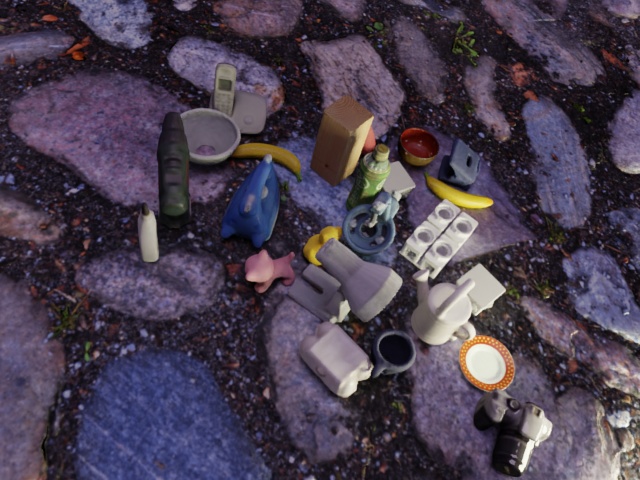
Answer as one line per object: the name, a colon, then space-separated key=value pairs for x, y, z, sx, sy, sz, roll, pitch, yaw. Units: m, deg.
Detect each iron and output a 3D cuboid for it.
iron: x=-0.145 y=-0.117 z=1.328 sx=0.118 sy=0.141 sz=0.258 roll=16 pitch=56 yaw=-3

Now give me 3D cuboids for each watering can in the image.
watering can: x=0.266 y=0.139 z=1.229 sx=0.172 sy=0.194 sz=0.101 roll=28 pitch=56 yaw=6

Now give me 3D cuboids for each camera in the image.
camera: x=0.385 y=0.391 z=1.152 sx=0.143 sy=0.101 sz=0.137 roll=29 pitch=56 yaw=6

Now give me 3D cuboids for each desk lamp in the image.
desk lamp: x=0.049 y=0.095 z=1.195 sx=0.203 sy=0.213 sz=0.118 roll=33 pitch=57 yaw=9

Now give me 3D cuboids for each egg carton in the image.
egg carton: x=0.031 y=0.246 z=1.181 sx=0.150 sy=0.069 sz=0.107 roll=43 pitch=59 yaw=15

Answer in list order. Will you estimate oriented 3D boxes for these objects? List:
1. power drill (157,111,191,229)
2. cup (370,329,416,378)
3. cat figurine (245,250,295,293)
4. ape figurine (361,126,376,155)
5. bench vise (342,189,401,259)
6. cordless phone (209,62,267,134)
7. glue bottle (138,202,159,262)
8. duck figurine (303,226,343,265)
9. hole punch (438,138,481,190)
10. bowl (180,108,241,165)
power drill: x=-0.321 y=-0.133 z=1.256 sx=0.076 sy=0.208 sz=0.229 roll=-2 pitch=58 yaw=-14
cup: x=0.135 y=0.252 z=1.186 sx=0.091 sy=0.095 sz=0.118 roll=39 pitch=58 yaw=13
cat figurine: x=-0.111 y=0.059 z=1.238 sx=0.128 sy=0.117 sz=0.067 roll=-18 pitch=63 yaw=-23
ape figurine: x=0.117 y=-0.275 z=1.520 sx=0.078 sy=0.092 sz=0.076 roll=-30 pitch=69 yaw=-27
bench vise: x=0.123 y=-0.063 z=1.309 sx=0.121 sy=0.219 sz=0.207 roll=18 pitch=56 yaw=-1
cordless phone: x=-0.203 y=-0.358 z=1.442 sx=0.148 sy=0.185 sz=0.094 roll=3 pitch=57 yaw=-11
glue bottle: x=-0.361 y=-0.026 z=1.200 sx=0.037 sy=0.173 sz=0.078 roll=-3 pitch=59 yaw=-14
duck figurine: x=0.012 y=0.005 z=1.320 sx=0.105 sy=0.086 sz=0.077 roll=-30 pitch=68 yaw=-27
hole punch: x=0.384 y=-0.207 z=1.540 sx=0.101 sy=0.091 sz=0.109 roll=20 pitch=56 yaw=0
bowl: x=-0.283 y=-0.242 z=1.416 sx=0.167 sy=0.074 sz=0.167 roll=6 pitch=57 yaw=-9
